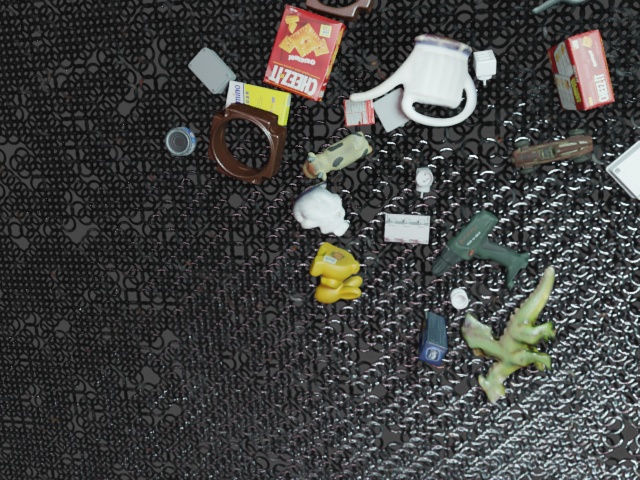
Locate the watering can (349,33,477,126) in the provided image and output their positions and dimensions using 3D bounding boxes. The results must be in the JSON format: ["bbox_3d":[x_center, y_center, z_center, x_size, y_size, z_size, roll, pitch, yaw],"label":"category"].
[{"bbox_3d":[0.255,-0.413,1.310,0.347,0.105,0.223,7,99,-18],"label":"watering can"}]

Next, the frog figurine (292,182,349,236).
[{"bbox_3d":[0.004,-0.073,1.451,0.138,0.122,0.160,-34,82,-4],"label":"frog figurine"}]

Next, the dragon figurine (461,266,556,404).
[{"bbox_3d":[0.516,0.261,1.432,0.243,0.123,0.407,2,100,18],"label":"dragon figurine"}]
